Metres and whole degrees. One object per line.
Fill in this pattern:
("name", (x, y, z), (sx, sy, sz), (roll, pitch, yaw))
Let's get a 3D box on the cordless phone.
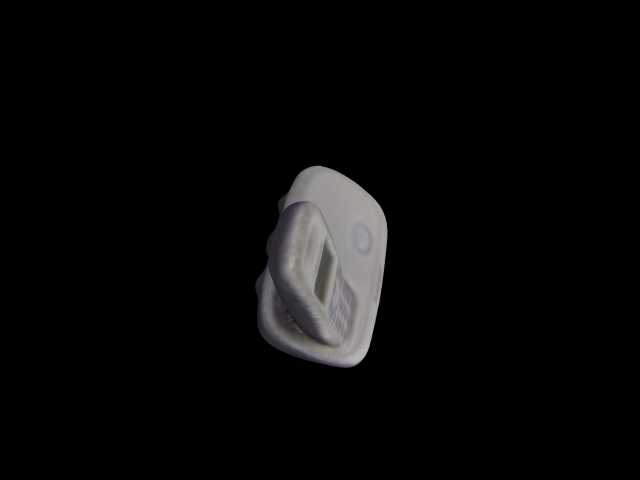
("cordless phone", (0.004, 0.001, 0.400), (0.094, 0.185, 0.147), (8, 66, 4))
